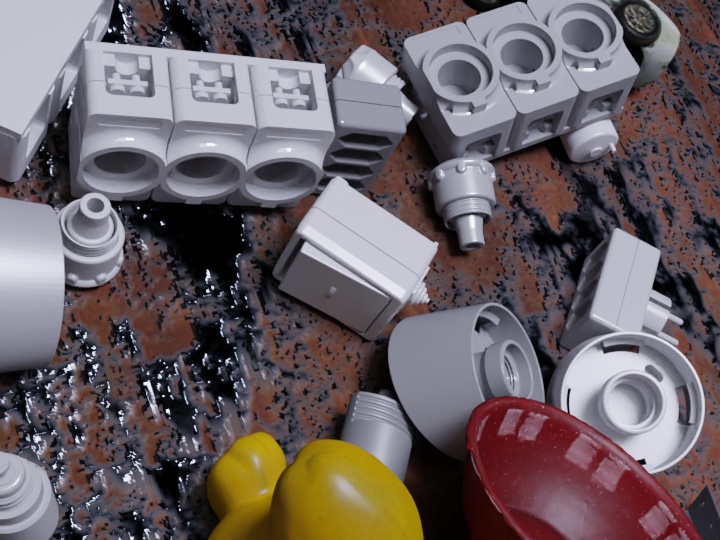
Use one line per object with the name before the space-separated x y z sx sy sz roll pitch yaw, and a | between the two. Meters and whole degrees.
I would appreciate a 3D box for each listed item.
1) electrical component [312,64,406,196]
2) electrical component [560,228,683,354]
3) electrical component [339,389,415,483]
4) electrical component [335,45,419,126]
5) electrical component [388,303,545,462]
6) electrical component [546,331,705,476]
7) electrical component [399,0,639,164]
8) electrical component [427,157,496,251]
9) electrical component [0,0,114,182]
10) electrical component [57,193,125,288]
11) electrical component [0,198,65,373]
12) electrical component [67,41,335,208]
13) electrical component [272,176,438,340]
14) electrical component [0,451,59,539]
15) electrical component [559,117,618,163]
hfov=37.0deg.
electrical component | -0.010 -0.103 0.729 0.047 0.083 0.075 4 61 -21
electrical component | 0.193 0.028 0.759 0.076 0.047 0.083 27 55 -4
electrical component | 0.008 0.108 0.638 0.043 0.043 0.081 22 55 -10
electrical component | 0.014 -0.129 0.778 0.062 0.043 0.043 38 55 0
electrical component | 0.070 0.069 0.669 0.099 0.064 0.099 32 49 -45
electrical component | 0.171 0.088 0.693 0.099 0.064 0.099 0 78 1
electrical component | 0.115 -0.143 0.789 0.150 0.061 0.089 -21 67 -13
electrical component | 0.074 -0.045 0.755 0.048 0.048 0.062 2 68 -22
electrical component | -0.224 -0.139 0.674 0.089 0.061 0.150 24 56 -8
electrical component | -0.160 -0.022 0.633 0.048 0.062 0.048 10 59 -17
electrical component | -0.197 0.009 0.581 0.064 0.099 0.099 2 61 -29
electrical component | -0.101 -0.084 0.676 0.150 0.089 0.061 1 61 -22
electrical component | 0.000 0.000 0.686 0.096 0.061 0.061 34 55 -1
electrical component | -0.176 0.114 0.542 0.040 0.078 0.040 3 55 -5
electrical component | 0.171 -0.120 0.839 0.040 0.040 0.078 -7 64 -26
